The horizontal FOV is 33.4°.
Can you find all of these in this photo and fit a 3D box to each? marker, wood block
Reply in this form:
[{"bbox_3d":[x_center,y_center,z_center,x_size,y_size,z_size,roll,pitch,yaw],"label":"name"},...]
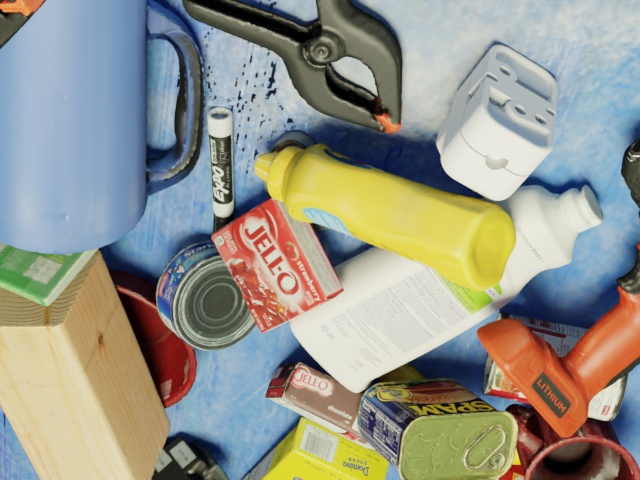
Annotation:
[{"bbox_3d":[-0.075,-0.047,0.826,0.020,0.020,0.121,9,130,8],"label":"marker"},{"bbox_3d":[-0.201,0.115,0.876,0.090,0.090,0.206,-1,129,15],"label":"wood block"}]

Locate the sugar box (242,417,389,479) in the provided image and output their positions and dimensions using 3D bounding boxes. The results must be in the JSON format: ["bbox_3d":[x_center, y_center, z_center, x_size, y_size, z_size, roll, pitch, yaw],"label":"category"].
[{"bbox_3d":[-0.015,0.238,1.020,0.093,0.048,0.176,28,136,-8],"label":"sugar box"}]

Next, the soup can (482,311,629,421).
[{"bbox_3d":[0.185,0.100,0.843,0.102,0.068,0.068,12,131,5],"label":"soup can"}]

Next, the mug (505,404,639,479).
[{"bbox_3d":[0.195,0.173,0.864,0.117,0.081,0.093,34,108,-11],"label":"mug"}]

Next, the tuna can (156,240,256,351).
[{"bbox_3d":[-0.087,0.046,0.864,0.034,0.086,0.086,32,155,55],"label":"tuna can"}]

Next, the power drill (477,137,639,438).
[{"bbox_3d":[0.206,0.039,0.743,0.188,0.057,0.184,-38,120,7],"label":"power drill"}]

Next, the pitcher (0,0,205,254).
[{"bbox_3d":[-0.168,-0.121,0.730,0.145,0.149,0.243,24,130,15],"label":"pitcher"}]

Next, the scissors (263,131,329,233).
[{"bbox_3d":[-0.006,0.001,0.849,0.096,0.016,0.202,9,131,9],"label":"scissors"}]

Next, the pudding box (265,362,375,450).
[{"bbox_3d":[0.014,0.144,0.922,0.113,0.039,0.090,29,168,-7],"label":"pudding box"}]

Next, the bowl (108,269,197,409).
[{"bbox_3d":[-0.178,0.078,0.937,0.162,0.055,0.162,8,131,9],"label":"bowl"}]

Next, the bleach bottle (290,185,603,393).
[{"bbox_3d":[0.101,0.030,0.814,0.251,0.068,0.102,-28,121,30],"label":"bleach bottle"}]

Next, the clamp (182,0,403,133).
[{"bbox_3d":[-0.009,-0.135,0.719,0.120,0.039,0.171,-17,123,29],"label":"clamp"}]

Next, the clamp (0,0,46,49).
[{"bbox_3d":[-0.263,-0.152,0.638,0.210,0.036,0.164,-2,129,23],"label":"clamp"}]

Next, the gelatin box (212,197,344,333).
[{"bbox_3d":[-0.033,0.017,0.815,0.073,0.030,0.089,-29,87,36],"label":"gelatin box"}]

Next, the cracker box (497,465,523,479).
[{"bbox_3d":[0.155,0.288,1.009,0.164,0.072,0.214,21,133,0],"label":"cracker box"}]

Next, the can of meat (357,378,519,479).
[{"bbox_3d":[0.090,0.149,0.843,0.102,0.084,0.057,0,103,-24],"label":"can of meat"}]

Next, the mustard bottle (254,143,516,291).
[{"bbox_3d":[0.035,-0.024,0.739,0.192,0.058,0.096,22,180,28],"label":"mustard bottle"}]

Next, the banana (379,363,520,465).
[{"bbox_3d":[0.134,0.154,0.928,0.197,0.037,0.070,18,108,-2],"label":"banana"}]
